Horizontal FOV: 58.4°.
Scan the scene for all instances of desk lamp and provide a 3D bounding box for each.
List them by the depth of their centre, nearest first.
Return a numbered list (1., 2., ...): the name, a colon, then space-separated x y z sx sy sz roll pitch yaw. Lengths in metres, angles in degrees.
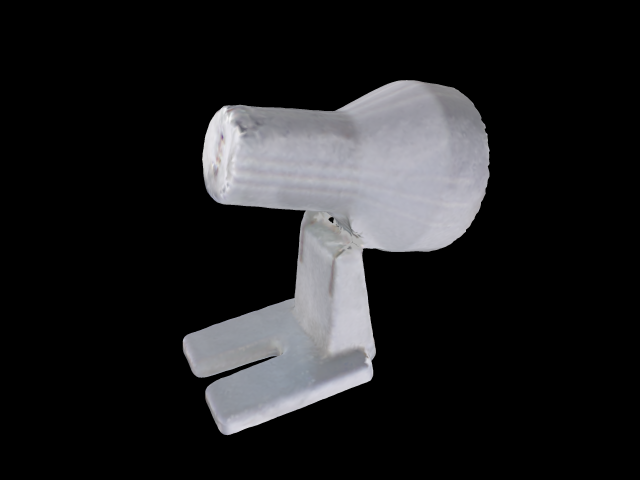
1. desk lamp: 0.004 0.001 0.400 0.204 0.214 0.117 -17 36 -24
